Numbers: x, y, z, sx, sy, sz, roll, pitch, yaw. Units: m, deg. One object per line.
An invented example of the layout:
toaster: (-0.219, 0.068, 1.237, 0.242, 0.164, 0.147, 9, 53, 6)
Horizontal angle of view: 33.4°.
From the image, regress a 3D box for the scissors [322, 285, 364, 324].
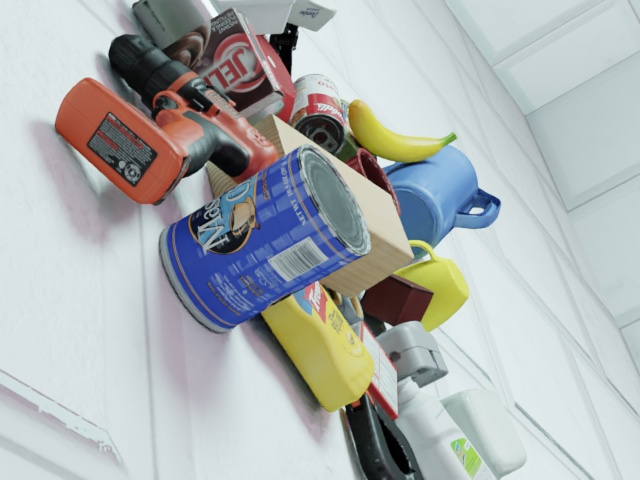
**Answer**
scissors: (-0.008, 0.001, 1.168, 0.202, 0.016, 0.096, 63, 18, 9)

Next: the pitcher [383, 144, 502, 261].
pitcher: (0.145, -0.049, 1.456, 0.145, 0.149, 0.242, 59, 21, -5)

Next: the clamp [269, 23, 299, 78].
clamp: (-0.048, -0.246, 1.364, 0.039, 0.120, 0.171, 12, 17, -8)

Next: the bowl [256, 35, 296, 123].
bowl: (-0.074, -0.185, 1.194, 0.162, 0.055, 0.162, 52, 16, -22)

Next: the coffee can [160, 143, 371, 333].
coffee can: (-0.044, 0.000, 0.872, 0.102, 0.140, 0.103, 50, 21, -28)

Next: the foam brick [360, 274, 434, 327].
foam brick: (0.088, 0.070, 1.233, 0.053, 0.051, 0.078, 26, 4, 26)

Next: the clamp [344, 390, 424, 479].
clamp: (0.085, 0.241, 1.019, 0.210, 0.036, 0.164, 64, 18, 13)

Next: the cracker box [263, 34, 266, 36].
cracker box: (-0.124, -0.359, 1.314, 0.164, 0.072, 0.213, 47, 22, -35)

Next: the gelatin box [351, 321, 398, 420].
gelatin box: (0.049, 0.137, 1.092, 0.073, 0.030, 0.089, 55, 19, -21)

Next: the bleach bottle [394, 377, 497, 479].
bleach bottle: (0.151, 0.257, 1.134, 0.251, 0.068, 0.102, 59, 18, 2)

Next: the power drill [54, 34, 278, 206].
power drill: (-0.135, -0.103, 0.878, 0.184, 0.057, 0.187, 39, 23, 7)

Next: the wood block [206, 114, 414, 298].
wood block: (-0.007, -0.027, 1.066, 0.205, 0.090, 0.091, 30, 35, -47)

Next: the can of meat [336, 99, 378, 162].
can of meat: (0.035, -0.122, 1.404, 0.102, 0.057, 0.084, 48, 25, -30)

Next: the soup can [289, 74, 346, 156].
soup can: (-0.005, -0.153, 1.326, 0.068, 0.069, 0.102, 48, 21, -32)

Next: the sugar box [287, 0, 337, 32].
sugar box: (-0.051, -0.332, 1.250, 0.093, 0.048, 0.176, 4, 53, -55)

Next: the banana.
banana: (0.093, -0.135, 1.379, 0.197, 0.070, 0.037, 10, 32, -44)

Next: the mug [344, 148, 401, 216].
mug: (0.038, -0.053, 1.265, 0.093, 0.082, 0.117, 55, 19, -16)

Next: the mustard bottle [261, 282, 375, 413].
mustard bottle: (-0.023, 0.059, 0.974, 0.191, 0.058, 0.096, 56, 19, -11)

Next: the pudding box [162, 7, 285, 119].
pudding box: (-0.101, -0.147, 0.985, 0.090, 0.114, 0.039, 64, 14, 10)
